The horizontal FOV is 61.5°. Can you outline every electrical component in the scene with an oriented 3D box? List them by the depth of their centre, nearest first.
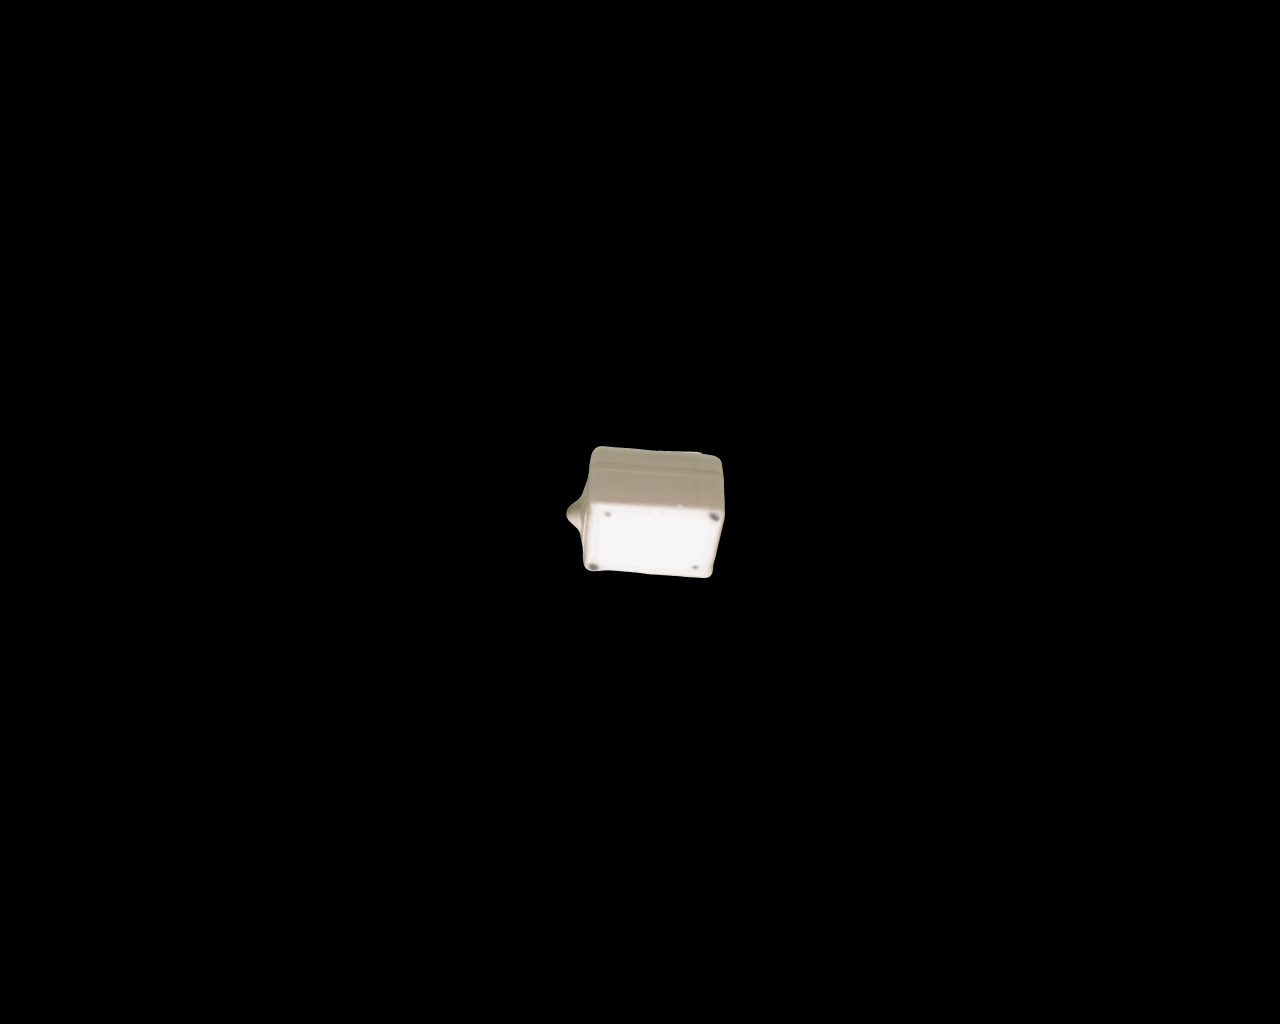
[{"bbox_3d":[0.001,-0.003,0.650,0.096,0.061,0.061,4,44,-4],"label":"electrical component"}]
